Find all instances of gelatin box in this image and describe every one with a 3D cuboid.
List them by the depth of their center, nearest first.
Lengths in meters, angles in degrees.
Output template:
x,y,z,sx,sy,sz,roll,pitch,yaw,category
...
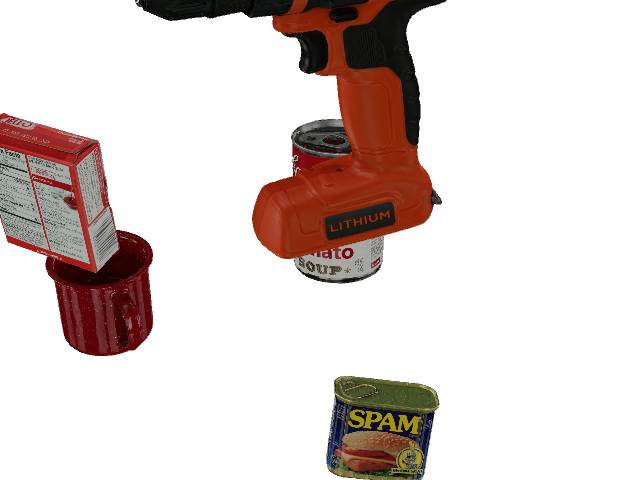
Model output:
x,y,z,sx,sy,sz,roll,pitch,yaw,category
-0.168,-0.030,0.666,0.073,0.089,0.030,17,43,21,gelatin box

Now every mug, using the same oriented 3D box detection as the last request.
x,y,z,sx,sy,sz,roll,pitch,yaw,category
-0.186,0.054,0.945,0.093,0.081,0.117,-21,38,-28,mug

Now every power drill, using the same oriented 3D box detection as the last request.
x,y,z,sx,sy,sz,roll,pitch,yaw,category
-0.003,-0.085,0.569,0.184,0.188,0.057,-13,36,-17,power drill

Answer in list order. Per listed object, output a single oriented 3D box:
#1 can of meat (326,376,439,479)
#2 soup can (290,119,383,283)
x,y,z,sx,sy,sz,roll,pitch,yaw,category
0.058,0.185,1.040,0.102,0.084,0.057,7,17,-3,can of meat
0.013,-0.029,0.772,0.068,0.102,0.068,0,27,0,soup can
